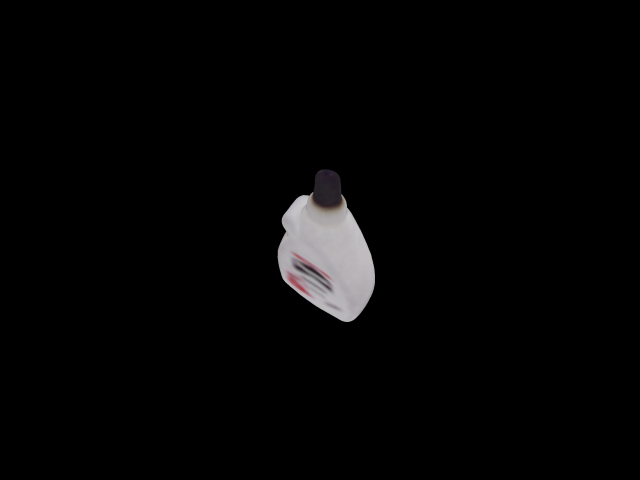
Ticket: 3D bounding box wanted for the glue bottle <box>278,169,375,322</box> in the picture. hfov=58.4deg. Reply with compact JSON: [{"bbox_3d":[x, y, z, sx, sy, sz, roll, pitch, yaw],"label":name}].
[{"bbox_3d":[0.004,0.001,0.400,0.078,0.173,0.037,29,66,14],"label":"glue bottle"}]
